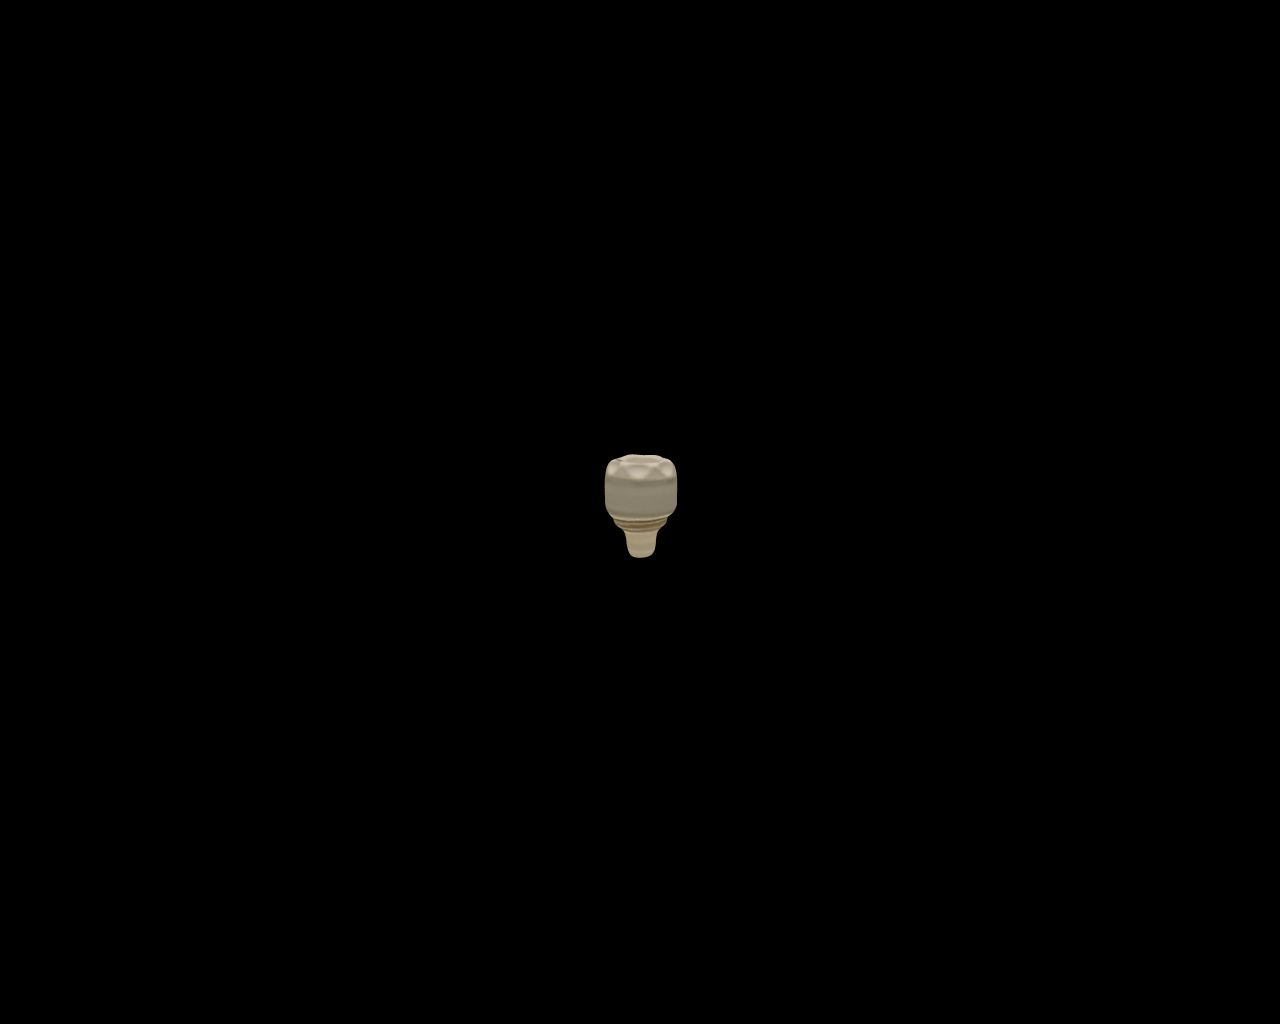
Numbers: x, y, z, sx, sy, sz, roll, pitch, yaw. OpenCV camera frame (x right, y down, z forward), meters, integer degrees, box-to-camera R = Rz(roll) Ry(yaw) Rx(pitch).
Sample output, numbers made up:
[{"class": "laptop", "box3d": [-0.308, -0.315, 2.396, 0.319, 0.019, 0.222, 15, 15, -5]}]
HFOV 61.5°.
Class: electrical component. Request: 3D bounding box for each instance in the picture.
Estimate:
[{"class": "electrical component", "box3d": [0.001, -0.003, 0.650, 0.043, 0.062, 0.043, 0, 13, 0]}]
